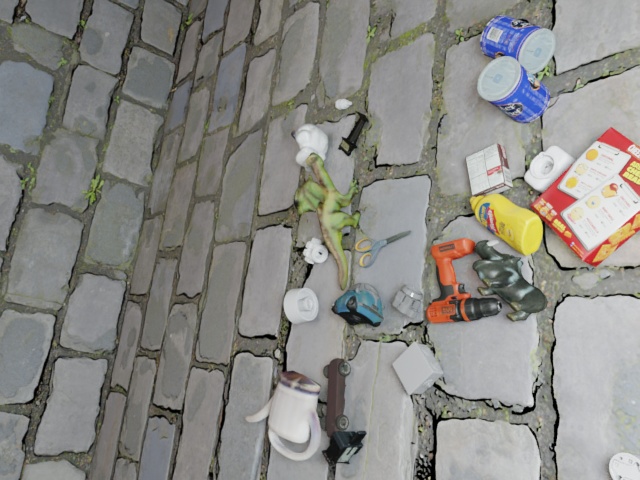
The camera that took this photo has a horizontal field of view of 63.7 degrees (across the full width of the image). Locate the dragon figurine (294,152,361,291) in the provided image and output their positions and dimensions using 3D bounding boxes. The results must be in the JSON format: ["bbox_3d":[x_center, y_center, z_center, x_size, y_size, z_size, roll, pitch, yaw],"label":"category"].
[{"bbox_3d":[0.005,-0.075,1.500,0.121,0.240,0.418,-23,57,38],"label":"dragon figurine"}]

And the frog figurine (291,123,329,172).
[{"bbox_3d":[-0.030,-0.307,1.708,0.122,0.135,0.163,-23,34,11],"label":"frog figurine"}]

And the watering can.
[{"bbox_3d":[-0.106,0.490,1.495,0.348,0.103,0.226,6,79,51],"label":"watering can"}]
